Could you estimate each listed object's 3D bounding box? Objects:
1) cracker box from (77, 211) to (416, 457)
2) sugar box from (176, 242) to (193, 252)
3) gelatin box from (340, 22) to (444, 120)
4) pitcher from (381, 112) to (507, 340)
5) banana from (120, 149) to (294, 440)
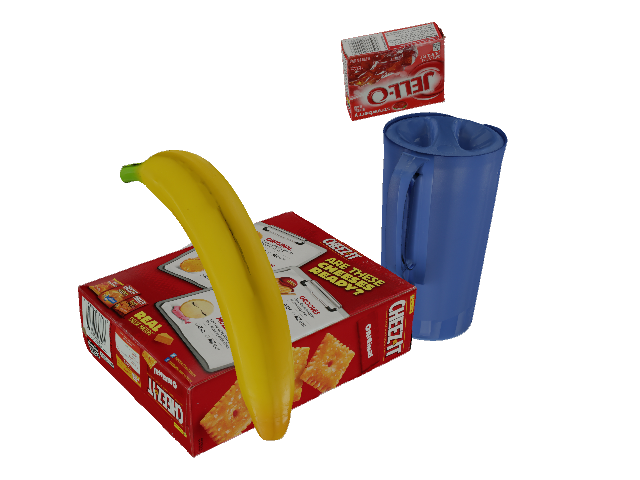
[{"bbox_3d":[-0.057,0.064,0.843,0.213,0.072,0.164,-21,36,-34],"label":"cracker box"},{"bbox_3d":[-0.132,0.050,1.096,0.093,0.048,0.175,16,32,26],"label":"sugar box"},{"bbox_3d":[0.065,-0.149,0.946,0.089,0.030,0.073,-11,-42,-4],"label":"gelatin box"},{"bbox_3d":[0.123,-0.010,1.190,0.149,0.243,0.145,-4,27,-14],"label":"pitcher"},{"bbox_3d":[-0.056,0.018,0.623,0.037,0.198,0.070,-17,-22,-33],"label":"banana"}]
